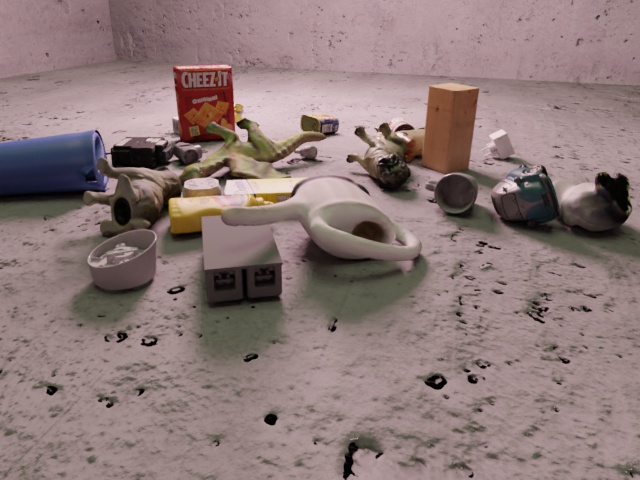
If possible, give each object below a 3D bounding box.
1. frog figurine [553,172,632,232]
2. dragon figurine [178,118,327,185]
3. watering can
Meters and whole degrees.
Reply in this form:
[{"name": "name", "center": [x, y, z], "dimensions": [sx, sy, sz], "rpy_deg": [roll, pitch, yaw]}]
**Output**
[{"name": "frog figurine", "center": [0.506, -0.067, 1.000], "dimensions": [0.139, 0.123, 0.157], "rpy_deg": [-28, 0, -34]}, {"name": "dragon figurine", "center": [-0.143, -0.190, 1.247], "dimensions": [0.411, 0.119, 0.248], "rpy_deg": [-9, 43, -17]}, {"name": "watering can", "center": [0.003, -0.043, 0.849], "dimensions": [0.347, 0.102, 0.228], "rpy_deg": [13, 21, -21]}]
